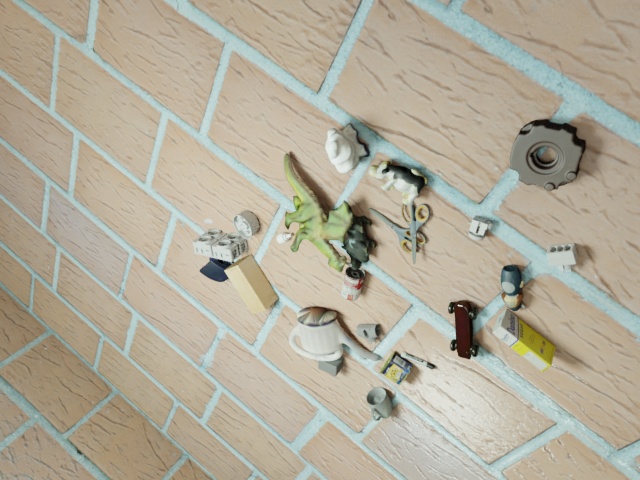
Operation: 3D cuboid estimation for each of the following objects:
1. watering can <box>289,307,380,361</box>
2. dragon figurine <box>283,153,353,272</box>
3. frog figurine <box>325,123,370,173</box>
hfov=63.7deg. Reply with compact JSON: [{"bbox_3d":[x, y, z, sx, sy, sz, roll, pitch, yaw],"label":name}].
[{"bbox_3d":[0.041,0.355,1.907,0.347,0.106,0.220,-1,115,19],"label":"watering can"},{"bbox_3d":[0.005,-0.083,1.658,0.242,0.124,0.406,-1,107,32],"label":"dragon figurine"},{"bbox_3d":[0.057,-0.257,1.501,0.122,0.162,0.135,0,116,35],"label":"frog figurine"}]
